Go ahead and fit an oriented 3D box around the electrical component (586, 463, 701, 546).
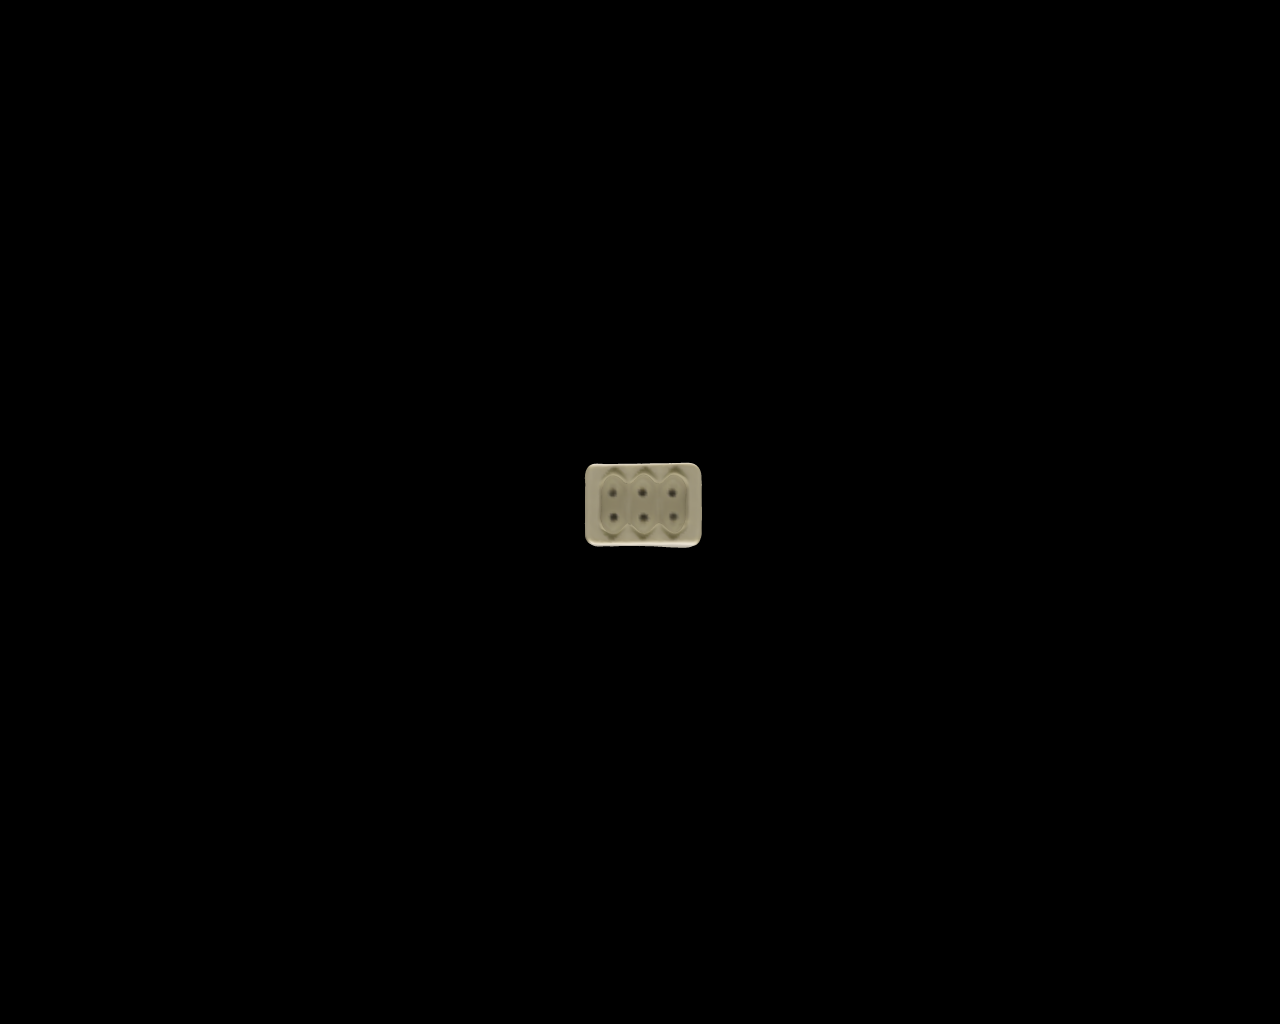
[{"bbox_3d":[0.001,-0.003,0.650,0.066,0.047,0.076,0,-3,-2],"label":"electrical component"}]
